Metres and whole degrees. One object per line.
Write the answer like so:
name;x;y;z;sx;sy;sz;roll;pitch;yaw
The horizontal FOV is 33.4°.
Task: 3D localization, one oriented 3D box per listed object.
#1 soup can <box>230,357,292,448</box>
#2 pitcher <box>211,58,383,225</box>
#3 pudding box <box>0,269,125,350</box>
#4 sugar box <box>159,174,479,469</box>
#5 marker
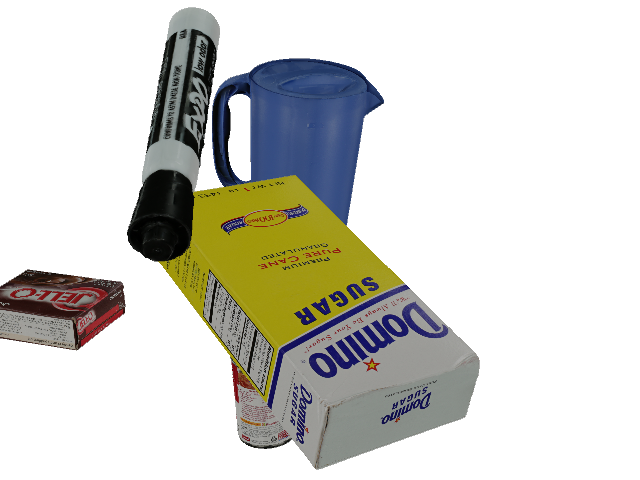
soup can;-0.061;0.167;1.167;0.068;0.102;0.068;-3;24;1
pitcher;-0.031;-0.079;1.219;0.144;0.243;0.149;-20;37;-40
pudding box;-0.257;0.065;1.018;0.114;0.039;0.090;4;20;19
sugar box;-0.008;0.032;0.549;0.093;0.048;0.176;-13;38;-32
marker;-0.047;-0.038;0.350;0.020;0.020;0.121;0;43;0
